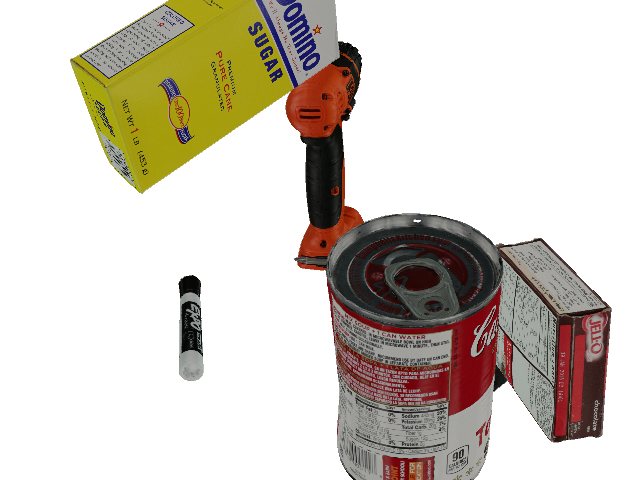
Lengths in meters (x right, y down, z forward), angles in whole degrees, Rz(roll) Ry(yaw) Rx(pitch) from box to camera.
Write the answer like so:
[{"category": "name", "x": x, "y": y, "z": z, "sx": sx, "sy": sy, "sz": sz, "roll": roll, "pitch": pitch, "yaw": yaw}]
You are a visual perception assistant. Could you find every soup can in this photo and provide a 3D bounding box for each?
[{"category": "soup can", "x": 0.038, "y": 0.050, "z": 0.437, "sx": 0.068, "sy": 0.102, "sz": 0.068, "roll": -2, "pitch": 36, "yaw": 1}]

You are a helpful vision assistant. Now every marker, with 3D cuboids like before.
[{"category": "marker", "x": -0.104, "y": 0.067, "z": 0.856, "sx": 0.020, "sy": 0.020, "sz": 0.121, "roll": 0, "pitch": 33, "yaw": -7}]

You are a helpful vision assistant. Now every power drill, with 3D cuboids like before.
[{"category": "power drill", "x": 0.010, "y": -0.080, "z": 0.986, "sx": 0.057, "sy": 0.188, "sz": 0.184, "roll": 1, "pitch": 24, "yaw": 13}]

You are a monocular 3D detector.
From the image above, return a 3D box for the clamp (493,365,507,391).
[{"category": "clamp", "x": 0.141, "y": 0.075, "z": 0.909, "sx": 0.120, "sy": 0.039, "sz": 0.171, "roll": -3, "pitch": 33, "yaw": -1}]

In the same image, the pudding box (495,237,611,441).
[{"category": "pudding box", "x": 0.145, "y": 0.061, "z": 0.683, "sx": 0.039, "sy": 0.090, "sz": 0.113, "roll": -6, "pitch": 24, "yaw": -11}]

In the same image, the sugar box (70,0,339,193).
[{"category": "sugar box", "x": -0.066, "y": -0.116, "z": 0.681, "sx": 0.176, "sy": 0.093, "sz": 0.048, "roll": -36, "pitch": 55, "yaw": -20}]
